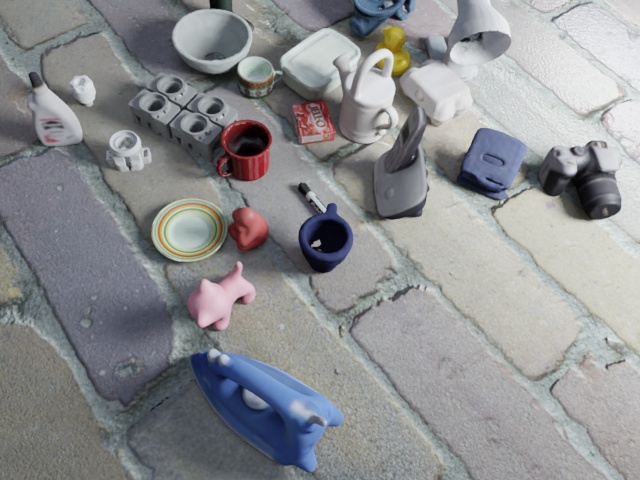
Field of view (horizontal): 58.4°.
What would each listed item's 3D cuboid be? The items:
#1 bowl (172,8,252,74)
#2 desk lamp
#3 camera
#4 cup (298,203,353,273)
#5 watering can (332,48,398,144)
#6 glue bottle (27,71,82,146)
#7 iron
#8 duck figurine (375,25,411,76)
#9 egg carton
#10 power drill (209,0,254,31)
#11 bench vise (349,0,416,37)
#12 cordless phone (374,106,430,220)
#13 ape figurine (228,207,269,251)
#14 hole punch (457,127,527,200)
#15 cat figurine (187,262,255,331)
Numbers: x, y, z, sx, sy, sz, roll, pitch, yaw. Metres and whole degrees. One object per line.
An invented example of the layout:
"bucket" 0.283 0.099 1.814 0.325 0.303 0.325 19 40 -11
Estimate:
"bowl" -0.225 -0.407 1.213 0.167 0.075 0.167 2 60 -4
"desk lamp" 0.302 -0.429 1.191 0.118 0.213 0.203 -4 60 -7
"camera" 0.514 -0.115 1.094 0.143 0.101 0.137 0 60 -5
"cup" 0.009 0.004 0.984 0.091 0.095 0.118 10 60 1
"watering can" 0.087 -0.289 1.103 0.172 0.194 0.101 28 62 12
"glue bottle" -0.490 -0.237 1.034 0.078 0.173 0.037 -10 61 -10
"iron" -0.093 0.217 0.825 0.258 0.141 0.119 29 62 12
"duck figurine" 0.163 -0.419 1.248 0.077 0.086 0.104 -18 63 -14
"egg carton" 0.241 -0.311 1.201 0.107 0.069 0.150 -30 67 -20
"power drill" -0.192 -0.532 1.211 0.229 0.208 0.076 33 63 14
"bench vise" 0.150 -0.579 1.261 0.121 0.220 0.208 29 62 12
"cordless phone" 0.155 -0.135 1.025 0.094 0.185 0.147 -1 60 -5
"ape figurine" -0.127 -0.027 0.992 0.076 0.092 0.078 8 60 0
"hole punch" 0.331 -0.147 1.102 0.108 0.091 0.101 24 61 9
"cat figurine" -0.162 0.088 0.907 0.067 0.118 0.128 33 63 14
